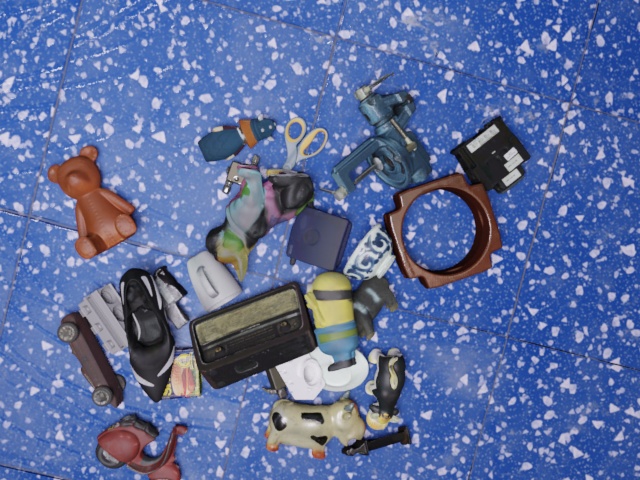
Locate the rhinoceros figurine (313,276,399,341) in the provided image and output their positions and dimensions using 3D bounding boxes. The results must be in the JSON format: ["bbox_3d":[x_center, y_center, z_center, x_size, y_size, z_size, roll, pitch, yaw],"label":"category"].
[{"bbox_3d":[0.066,0.146,1.067,0.190,0.073,0.112,-41,95,0],"label":"rhinoceros figurine"}]

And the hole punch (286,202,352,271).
[{"bbox_3d":[-0.002,-0.003,1.053,0.116,0.092,0.142,16,95,0],"label":"hole punch"}]

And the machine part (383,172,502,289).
[{"bbox_3d":[0.239,-0.018,1.063,0.201,0.087,0.201,-19,95,-1],"label":"machine part"}]

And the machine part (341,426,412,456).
[{"bbox_3d":[0.114,0.410,1.085,0.139,0.084,0.039,-11,67,-11],"label":"machine part"}]

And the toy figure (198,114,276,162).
[{"bbox_3d":[-0.161,-0.202,1.051,0.154,0.064,0.058,-23,56,-6],"label":"toy figure"}]

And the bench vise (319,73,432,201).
[{"bbox_3d":[0.103,-0.172,1.024,0.240,0.129,0.223,-41,113,-18],"label":"bench vise"}]

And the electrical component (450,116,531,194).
[{"bbox_3d":[0.347,-0.160,1.076,0.115,0.058,0.134,-36,94,1],"label":"electrical component"}]

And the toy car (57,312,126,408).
[{"bbox_3d":[-0.443,0.234,1.040,0.053,0.089,0.202,-25,95,-2],"label":"toy car"}]

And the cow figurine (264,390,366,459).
[{"bbox_3d":[-0.005,0.361,1.069,0.195,0.085,0.127,11,99,-6],"label":"cow figurine"}]

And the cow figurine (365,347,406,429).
[{"bbox_3d":[0.133,0.303,1.065,0.068,0.098,0.167,5,92,-10],"label":"cow figurine"}]

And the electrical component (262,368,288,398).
[{"bbox_3d":[-0.085,0.264,1.082,0.078,0.045,0.102,-27,97,-30],"label":"electrical component"}]

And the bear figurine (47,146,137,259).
[{"bbox_3d":[-0.431,-0.076,1.011,0.120,0.132,0.195,-28,99,-7],"label":"bear figurine"}]

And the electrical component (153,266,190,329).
[{"bbox_3d":[-0.301,0.117,1.061,0.075,0.048,0.119,-42,94,0],"label":"electrical component"}]

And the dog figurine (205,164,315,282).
[{"bbox_3d":[-0.116,-0.031,1.030,0.191,0.109,0.219,7,106,-16],"label":"dog figurine"}]

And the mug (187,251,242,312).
[{"bbox_3d":[-0.216,0.076,1.040,0.081,0.109,0.107,-34,81,6],"label":"mug"}]

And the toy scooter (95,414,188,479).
[{"bbox_3d":[-0.338,0.402,1.058,0.184,0.075,0.135,34,91,-7],"label":"toy scooter"}]

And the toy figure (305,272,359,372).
[{"bbox_3d":[0.030,0.148,0.997,0.089,0.082,0.180,-15,81,-2],"label":"toy figure"}]

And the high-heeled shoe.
[{"bbox_3d":[-0.309,0.173,0.961,0.086,0.145,0.248,-12,86,-16],"label":"high-heeled shoe"}]

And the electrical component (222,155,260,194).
[{"bbox_3d":[-0.156,-0.129,1.071,0.063,0.021,0.094,21,92,-3],"label":"electrical component"}]

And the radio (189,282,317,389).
[{"bbox_3d":[-0.127,0.182,1.027,0.230,0.131,0.073,-22,135,-1],"label":"radio"}]
